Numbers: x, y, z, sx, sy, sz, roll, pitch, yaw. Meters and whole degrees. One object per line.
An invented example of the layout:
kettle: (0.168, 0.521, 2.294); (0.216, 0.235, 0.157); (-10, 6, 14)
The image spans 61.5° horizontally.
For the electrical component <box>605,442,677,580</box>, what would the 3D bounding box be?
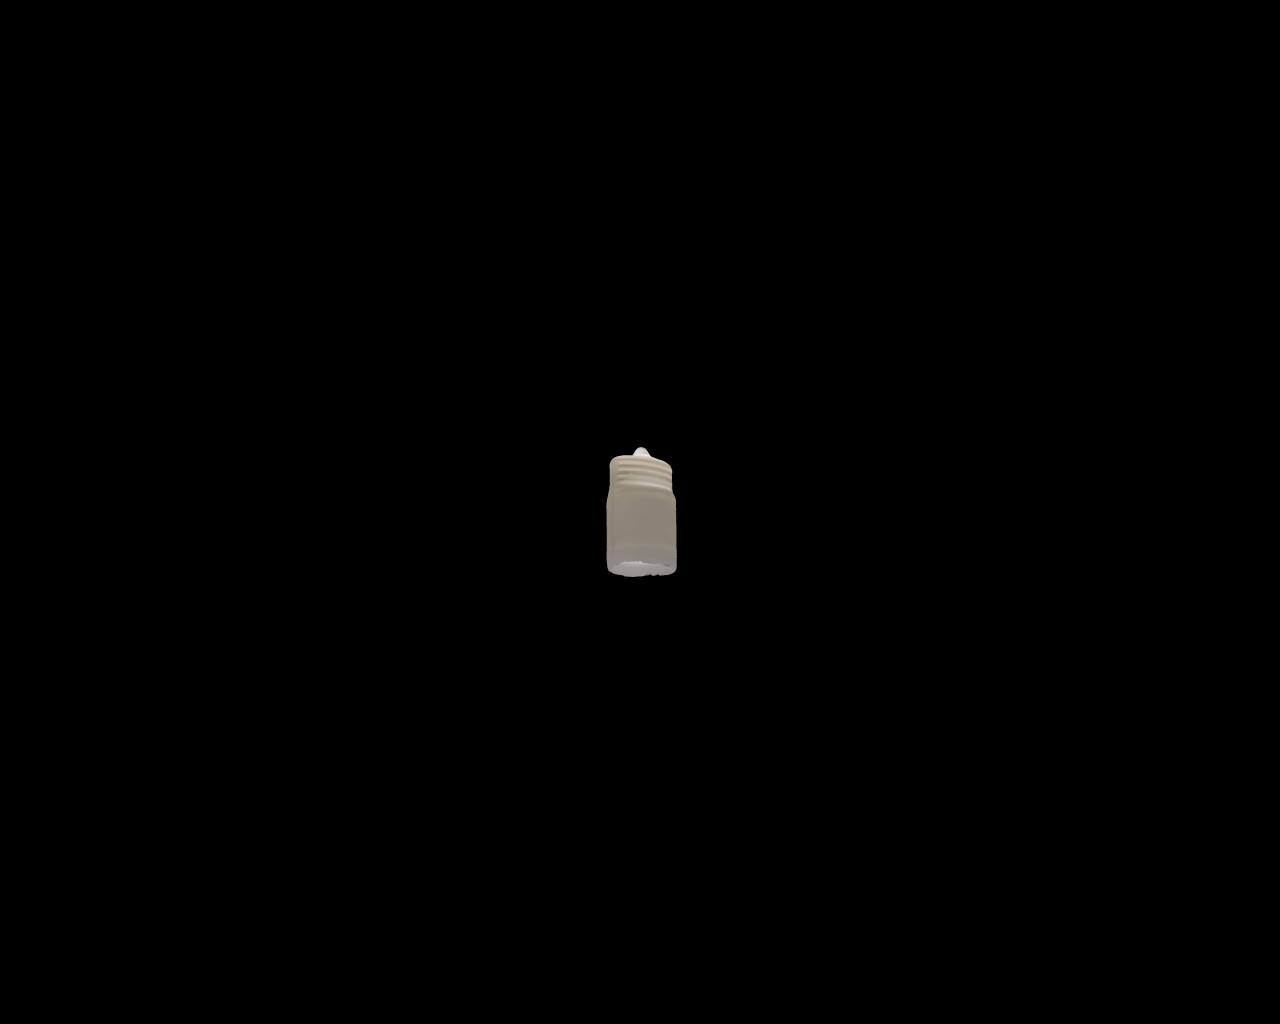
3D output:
electrical component: (0.001, -0.003, 0.650); (0.043, 0.081, 0.043); (0, -16, 0)
